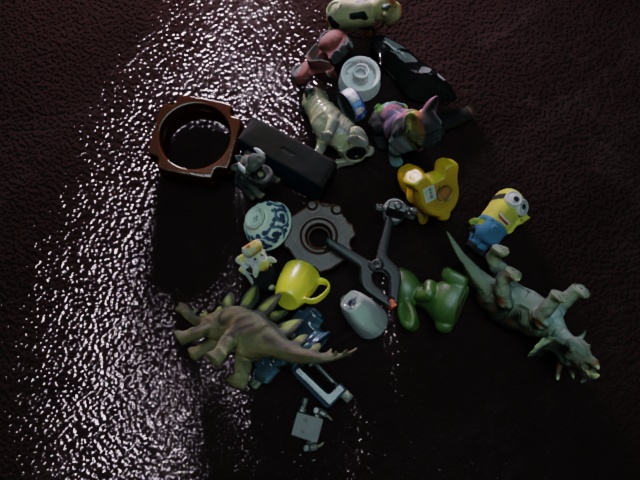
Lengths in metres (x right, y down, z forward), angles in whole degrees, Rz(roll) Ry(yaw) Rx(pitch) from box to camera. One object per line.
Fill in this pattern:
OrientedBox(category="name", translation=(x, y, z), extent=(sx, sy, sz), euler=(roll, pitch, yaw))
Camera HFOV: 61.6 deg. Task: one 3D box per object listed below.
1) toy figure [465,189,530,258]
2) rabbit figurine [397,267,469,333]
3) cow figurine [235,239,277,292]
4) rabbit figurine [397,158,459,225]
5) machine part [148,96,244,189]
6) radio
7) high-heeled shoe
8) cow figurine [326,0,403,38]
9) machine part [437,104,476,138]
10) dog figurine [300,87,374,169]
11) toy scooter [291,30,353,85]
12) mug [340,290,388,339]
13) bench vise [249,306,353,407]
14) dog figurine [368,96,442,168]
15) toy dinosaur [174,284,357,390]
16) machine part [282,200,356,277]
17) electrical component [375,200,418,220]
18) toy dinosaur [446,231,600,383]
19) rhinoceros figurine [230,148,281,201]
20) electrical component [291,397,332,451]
OrientedBox(category="toy figure", translation=(0.406, -0.044, 1.251), extent=(0.180, 0.082, 0.089), euler=(-50, 36, -3))
OrientedBox(category="rabbit figurine", translation=(0.231, 0.130, 1.206), extent=(0.170, 0.121, 0.159), euler=(20, 83, 24))
OrientedBox(category="cow figurine", translation=(-0.133, 0.063, 1.176), extent=(0.068, 0.167, 0.098), euler=(-34, 76, -14))
OrientedBox(category="rabbit figurine", translation=(0.246, -0.122, 1.245), extent=(0.122, 0.173, 0.162), euler=(-36, 123, -8))
OrientedBox(category="machine part", translation=(-0.294, -0.234, 1.296), extent=(0.202, 0.087, 0.201), euler=(11, 76, 1))
OrientedBox(category="radio", translation=(-0.075, -0.183, 1.259), extent=(0.230, 0.131, 0.073), euler=(31, 77, 8))
OrientedBox(category="high-heeled shoe", translation=(0.239, -0.438, 1.376), extent=(0.249, 0.086, 0.145), euler=(25, 44, -12))
OrientedBox(category="cow figurine", translation=(0.112, -0.579, 1.367), extent=(0.195, 0.127, 0.085), euler=(-1, 78, 2))
OrientedBox(category="machine part", translation=(0.321, -0.299, 1.341), extent=(0.139, 0.039, 0.084), euler=(-22, 69, -4))
OrientedBox(category="dog figurine", translation=(0.042, -0.286, 1.313), extent=(0.172, 0.121, 0.190), euler=(16, 53, -30))
OrientedBox(category="toy scooter", translation=(0.019, -0.449, 1.336), extent=(0.184, 0.075, 0.135), euler=(-47, 39, -7))
OrientedBox(category="mug", translation=(0.085, 0.151, 1.179), extent=(0.081, 0.107, 0.110), euler=(-44, 45, -6))
OrientedBox(category="bench vise", translation=(-0.038, 0.272, 1.149), extent=(0.241, 0.128, 0.223), euler=(42, 82, 14))
OrientedBox(category="dog figurine", translation=(0.200, -0.274, 1.241), extent=(0.108, 0.219, 0.191), euler=(-30, 78, -11))
OrientedBox(category="toy dinosaur", translation=(-0.142, 0.191, 1.093), extent=(0.472, 0.104, 0.198), euler=(17, 55, 39))
OrientedBox(category="machine part", translation=(-0.003, -0.004, 1.252), extent=(0.179, 0.056, 0.179), euler=(0, 77, 0))
OrientedBox(category="electrical component", translation=(0.172, -0.069, 1.214), extent=(0.094, 0.063, 0.021), euler=(16, 76, 5))
OrientedBox(category="toy dinosaur", translation=(0.431, 0.143, 1.179), extent=(0.405, 0.192, 0.131), euler=(33, 34, 25))
OrientedBox(category="rhinoceros figurine", translation=(-0.151, -0.154, 1.227), extent=(0.073, 0.190, 0.112), euler=(-43, 98, -14))
OrientedBox(category="electrical component", translation=(-0.020, 0.399, 1.151), extent=(0.078, 0.045, 0.102), euler=(22, 76, 4))
